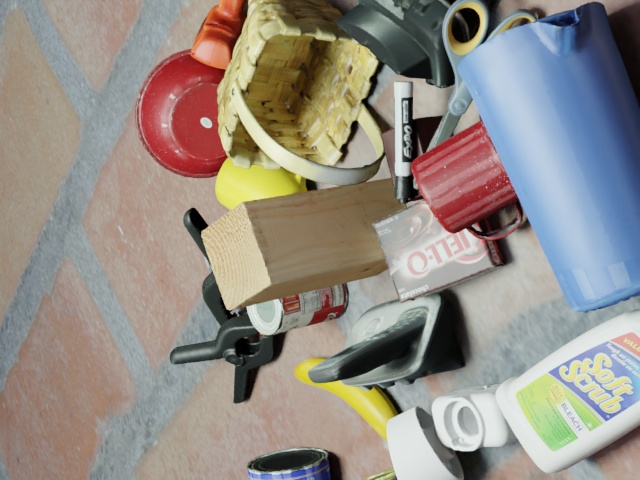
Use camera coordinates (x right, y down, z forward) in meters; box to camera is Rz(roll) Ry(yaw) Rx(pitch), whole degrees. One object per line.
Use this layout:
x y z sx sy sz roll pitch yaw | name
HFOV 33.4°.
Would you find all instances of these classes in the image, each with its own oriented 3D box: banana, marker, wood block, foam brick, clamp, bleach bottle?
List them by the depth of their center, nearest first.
0.266 0.108 0.935 0.251 0.067 0.102 -50 61 41 | bleach bottle
0.083 -0.096 1.058 0.020 0.020 0.121 12 106 49 | marker
0.105 -0.083 1.092 0.053 0.051 0.078 -21 82 50 | foam brick
-0.007 0.002 1.125 0.091 0.205 0.090 -33 73 49 | wood block
0.034 0.183 1.252 0.198 0.037 0.070 36 124 40 | banana
-0.107 0.045 1.335 0.164 0.036 0.210 21 138 -4 | clamp
-0.119 0.142 1.387 0.172 0.120 0.039 -54 19 38 | clamp

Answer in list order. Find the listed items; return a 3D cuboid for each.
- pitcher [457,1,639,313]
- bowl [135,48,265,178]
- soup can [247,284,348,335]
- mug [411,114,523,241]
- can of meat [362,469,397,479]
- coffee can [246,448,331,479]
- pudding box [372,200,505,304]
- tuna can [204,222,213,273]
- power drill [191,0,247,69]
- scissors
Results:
0.219 -0.065 0.912 0.145 0.149 0.243 -25 82 35 | pitcher
-0.138 -0.146 1.279 0.055 0.162 0.162 -131 41 -68 | bowl
-0.027 0.069 1.247 0.069 0.102 0.068 15 110 47 | soup can
0.145 -0.049 1.006 0.082 0.093 0.117 -30 113 16 | mug
0.083 0.304 1.201 0.102 0.057 0.084 -36 73 56 | can of meat
-0.031 0.338 1.316 0.103 0.102 0.140 -4 95 51 | coffee can
0.120 0.004 1.080 0.114 0.039 0.090 -25 78 31 | pudding box
-0.115 0.014 1.395 0.086 0.033 0.086 15 110 48 | tuna can
-0.096 -0.292 1.217 0.057 0.184 0.188 21 129 -4 | power drill
0.121 -0.146 1.010 0.202 0.096 0.016 -48 17 21 | scissors
